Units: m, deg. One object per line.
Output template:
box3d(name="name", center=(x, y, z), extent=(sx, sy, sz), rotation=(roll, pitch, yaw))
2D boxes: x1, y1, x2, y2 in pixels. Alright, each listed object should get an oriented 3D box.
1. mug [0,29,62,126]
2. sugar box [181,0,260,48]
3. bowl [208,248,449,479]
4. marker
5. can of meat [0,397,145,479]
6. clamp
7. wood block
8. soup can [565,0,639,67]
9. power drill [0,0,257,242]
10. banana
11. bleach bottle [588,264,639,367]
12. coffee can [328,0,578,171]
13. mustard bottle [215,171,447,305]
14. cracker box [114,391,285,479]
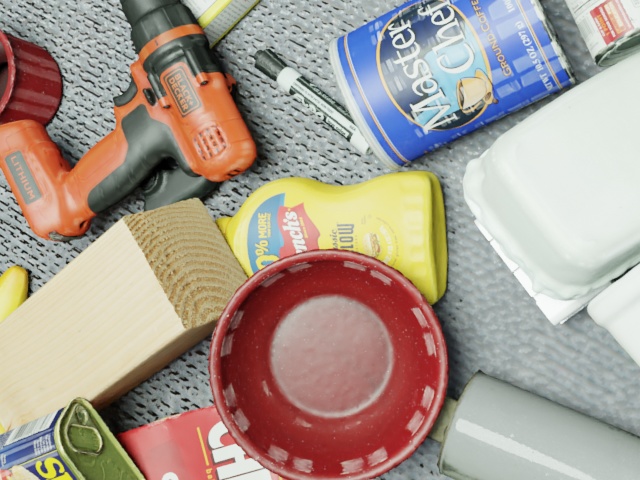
box3d(name="mug", center=(-0.273, -0.138, 0.876), extent=(0.093, 0.081, 0.117), rotation=(-41, 76, 14))
box3d(name="sugar box", center=(-0.061, -0.239, 0.824), extent=(0.176, 0.048, 0.093), rotation=(-41, 76, 10))
box3d(name="bowl", center=(0.007, 0.085, 0.738), extent=(0.162, 0.055, 0.162), rotation=(0, 93, 3))
box3d(name="marker", center=(-0.005, -0.107, 0.813), extent=(0.121, 0.020, 0.020), rotation=(40, 101, 16))
box3d(name="can of meat", center=(-0.185, 0.173, 0.757), extent=(0.084, 0.057, 0.102), rotation=(-24, 111, 18))
box3d(name="clamp", center=(-0.143, -0.052, 0.851), extent=(0.165, 0.036, 0.210), rotation=(34, 103, 17))
box3d(name="wood block", center=(-0.158, 0.065, 0.794), extent=(0.206, 0.090, 0.091), rotation=(-36, 82, 32))
box3d(name="soup can", center=(0.187, -0.172, 0.688), extent=(0.069, 0.068, 0.102), rotation=(-26, 81, 17))
box3d(name="power drill", center=(-0.158, -0.098, 0.804), extent=(0.188, 0.057, 0.184), rotation=(-30, 81, 19))
box3d(name="banana", center=(-0.261, 0.123, 0.890), extent=(0.069, 0.037, 0.198), rotation=(-12, 85, 1))
box3d(name="bleach bottle", center=(0.273, 0.121, 0.661), extent=(0.068, 0.102, 0.251), rotation=(-41, 75, 19))
box3d(name="coffee can", center=(0.091, -0.123, 0.735), extent=(0.140, 0.102, 0.103), rotation=(-25, 80, 17))
box3d(name="mustard bottle", center=(-0.005, 0.001, 0.788), extent=(0.192, 0.058, 0.096), rotation=(-1, 100, 20))
box3d(name="cracker box", center=(-0.102, 0.217, 0.809), extent=(0.214, 0.072, 0.164), rotation=(-19, 81, 18))
